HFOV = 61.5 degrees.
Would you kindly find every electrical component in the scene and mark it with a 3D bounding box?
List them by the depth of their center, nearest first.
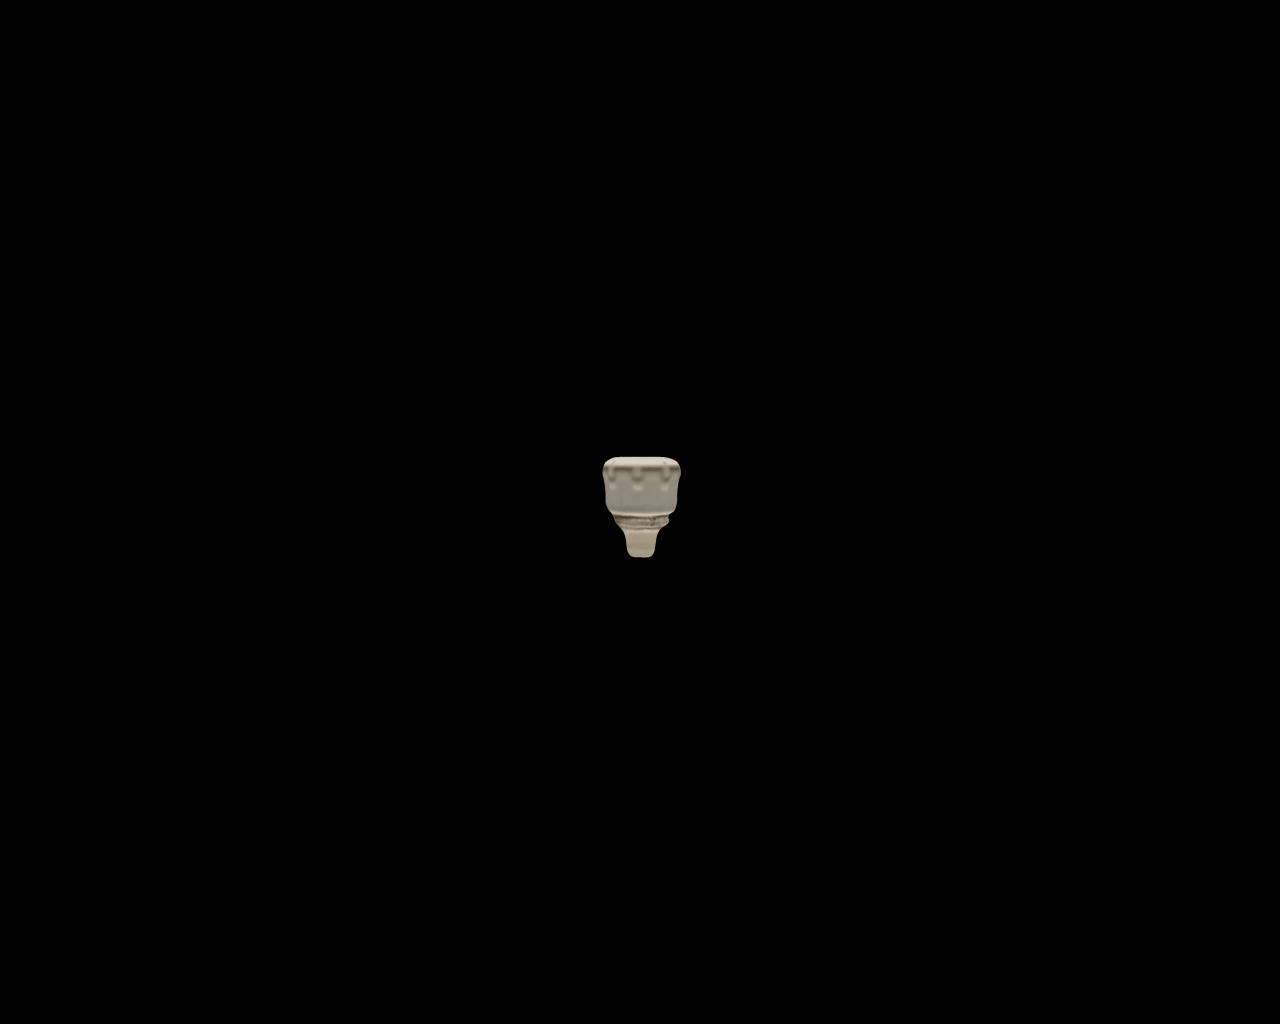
[{"bbox_3d":[0.001,-0.003,0.650,0.048,0.062,0.048,0,3,0],"label":"electrical component"}]
